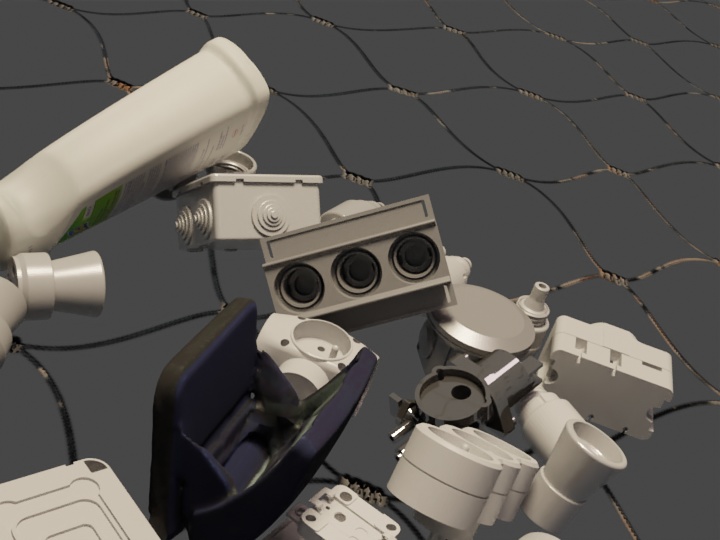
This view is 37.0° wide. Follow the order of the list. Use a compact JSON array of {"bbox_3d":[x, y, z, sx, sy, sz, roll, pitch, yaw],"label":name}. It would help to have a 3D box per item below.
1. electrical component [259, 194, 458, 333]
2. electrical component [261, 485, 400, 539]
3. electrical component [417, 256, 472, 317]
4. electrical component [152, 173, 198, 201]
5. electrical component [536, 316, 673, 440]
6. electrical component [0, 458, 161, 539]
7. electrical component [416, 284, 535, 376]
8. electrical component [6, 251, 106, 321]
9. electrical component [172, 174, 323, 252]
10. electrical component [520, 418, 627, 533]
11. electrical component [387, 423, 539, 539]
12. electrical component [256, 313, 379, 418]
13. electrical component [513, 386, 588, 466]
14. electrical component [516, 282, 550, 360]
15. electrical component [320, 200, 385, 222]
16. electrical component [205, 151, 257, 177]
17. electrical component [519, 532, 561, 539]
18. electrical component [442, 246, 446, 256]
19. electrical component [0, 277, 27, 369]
[{"bbox_3d":[0.000,0.000,0.759,0.121,0.078,0.063,-15,3,6],"label":"electrical component"},{"bbox_3d":[-0.012,0.153,0.566,0.081,0.063,0.042,32,35,21],"label":"electrical component"},{"bbox_3d":[0.065,0.008,0.848,0.040,0.040,0.078,32,34,21],"label":"electrical component"},{"bbox_3d":[-0.183,-0.093,0.873,0.079,0.044,0.077,-7,40,-35],"label":"electrical component"},{"bbox_3d":[0.179,0.076,0.792,0.089,0.050,0.055,20,32,3],"label":"electrical component"},{"bbox_3d":[-0.135,0.153,0.508,0.078,0.057,0.113,-12,43,-39],"label":"electrical component"},{"bbox_3d":[0.082,0.050,0.782,0.080,0.051,0.080,13,32,-8],"label":"electrical component"},{"bbox_3d":[-0.200,0.010,0.706,0.055,0.045,0.045,-2,37,-29],"label":"electrical component"},{"bbox_3d":[-0.084,-0.041,0.803,0.100,0.048,0.100,-2,-3,-29],"label":"electrical component"},{"bbox_3d":[0.129,0.131,0.668,0.044,0.065,0.044,29,20,-12],"label":"electrical component"},{"bbox_3d":[0.054,0.133,0.619,0.052,0.073,0.138,26,1,24],"label":"electrical component"},{"bbox_3d":[-0.036,0.071,0.697,0.077,0.044,0.079,22,32,7],"label":"electrical component"},{"bbox_3d":[0.127,0.103,0.734,0.040,0.040,0.078,-4,38,-31],"label":"electrical component"},{"bbox_3d":[0.128,0.037,0.816,0.035,0.061,0.035,13,32,-8],"label":"electrical component"},{"bbox_3d":[-0.003,-0.038,0.884,0.040,0.040,0.078,31,34,19],"label":"electrical component"},{"bbox_3d":[-0.108,-0.069,0.873,0.040,0.046,0.040,13,32,-8],"label":"electrical component"},{"bbox_3d":[0.092,0.179,0.588,0.047,0.055,0.055,-21,49,-41],"label":"electrical component"},{"bbox_3d":[0.044,-0.012,0.874,0.061,0.035,0.035,-6,39,-37],"label":"electrical component"},{"bbox_3d":[-0.231,0.035,0.652,0.045,0.045,0.055,13,33,-8],"label":"electrical component"}]
